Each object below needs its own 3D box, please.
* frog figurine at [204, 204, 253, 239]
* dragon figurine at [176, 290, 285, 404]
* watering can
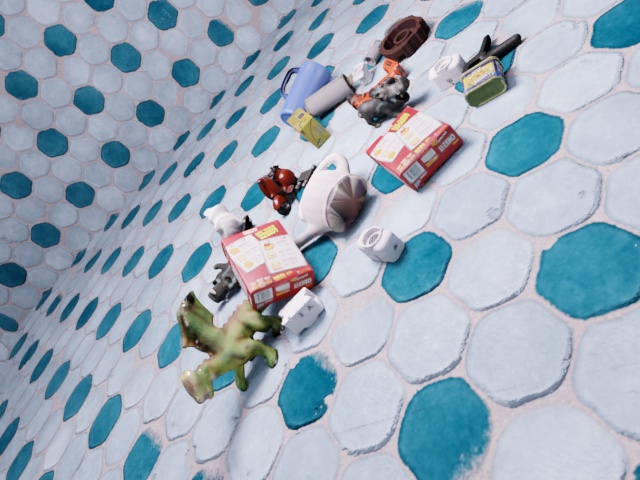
[{"bbox_3d":[-0.310,-0.051,1.678,0.138,0.159,0.122,-36,-42,-79],"label":"frog figurine"},{"bbox_3d":[-0.216,0.196,1.209,0.120,0.240,0.421,-34,35,36],"label":"dragon figurine"},{"bbox_3d":[0.004,-0.068,1.357,0.225,0.103,0.349,17,83,57],"label":"watering can"}]
